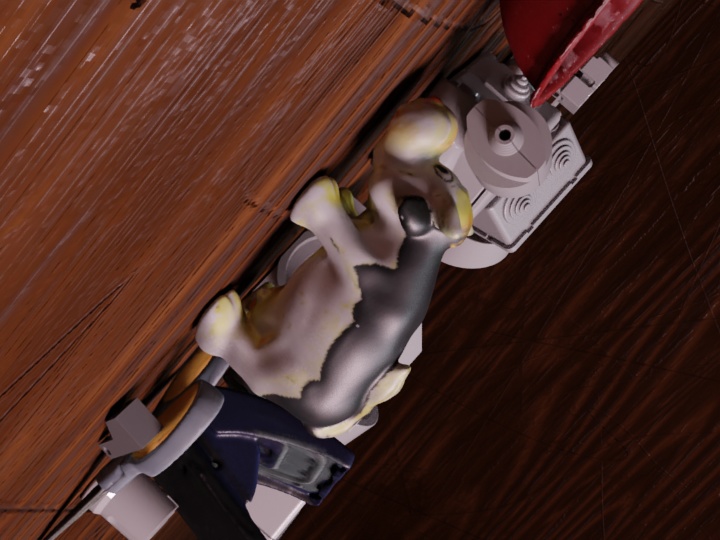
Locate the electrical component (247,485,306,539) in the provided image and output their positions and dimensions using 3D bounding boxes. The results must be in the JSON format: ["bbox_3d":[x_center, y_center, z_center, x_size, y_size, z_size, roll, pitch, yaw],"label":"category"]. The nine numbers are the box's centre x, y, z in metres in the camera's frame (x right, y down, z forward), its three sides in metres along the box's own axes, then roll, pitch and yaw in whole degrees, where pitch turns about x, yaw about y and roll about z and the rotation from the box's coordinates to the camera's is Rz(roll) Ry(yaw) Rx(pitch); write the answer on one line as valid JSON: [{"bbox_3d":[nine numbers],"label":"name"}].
[{"bbox_3d":[-0.089,0.156,0.850,0.056,0.109,0.109,-51,175,5],"label":"electrical component"}]

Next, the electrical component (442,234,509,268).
[{"bbox_3d":[0.112,-0.048,1.097,0.099,0.099,0.064,-44,168,-37],"label":"electrical component"}]

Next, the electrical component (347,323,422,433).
[{"bbox_3d":[-0.006,0.053,0.879,0.150,0.062,0.089,-40,134,-56],"label":"electrical component"}]

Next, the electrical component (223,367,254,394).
[{"bbox_3d":[-0.066,0.071,0.728,0.076,0.047,0.065,-46,175,-22],"label":"electrical component"}]

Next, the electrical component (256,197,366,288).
[{"bbox_3d":[-0.020,0.008,0.618,0.089,0.050,0.055,-47,176,-10],"label":"electrical component"}]

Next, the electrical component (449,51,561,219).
[{"bbox_3d":[0.069,-0.080,0.644,0.061,0.062,0.096,-43,173,-44],"label":"electrical component"}]

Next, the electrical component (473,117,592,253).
[{"bbox_3d":[0.095,-0.073,0.742,0.099,0.100,0.048,-47,137,-9],"label":"electrical component"}]

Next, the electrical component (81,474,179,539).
[{"bbox_3d":[-0.138,0.139,0.649,0.040,0.046,0.040,-48,175,-5],"label":"electrical component"}]

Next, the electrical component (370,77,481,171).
[{"bbox_3d":[0.042,-0.072,0.591,0.065,0.044,0.044,-54,174,10],"label":"electrical component"}]

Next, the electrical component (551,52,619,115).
[{"bbox_3d":[0.179,-0.171,0.924,0.066,0.055,0.048,-48,175,2],"label":"electrical component"}]

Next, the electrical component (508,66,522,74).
[{"bbox_3d":[0.088,-0.108,0.705,0.062,0.048,0.048,-54,178,-27],"label":"electrical component"}]

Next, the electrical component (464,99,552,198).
[{"bbox_3d":[0.074,-0.061,0.538,0.043,0.043,0.081,-48,171,5],"label":"electrical component"}]

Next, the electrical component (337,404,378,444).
[{"bbox_3d":[-0.043,0.113,0.946,0.060,0.108,0.108,-43,177,17],"label":"electrical component"}]
